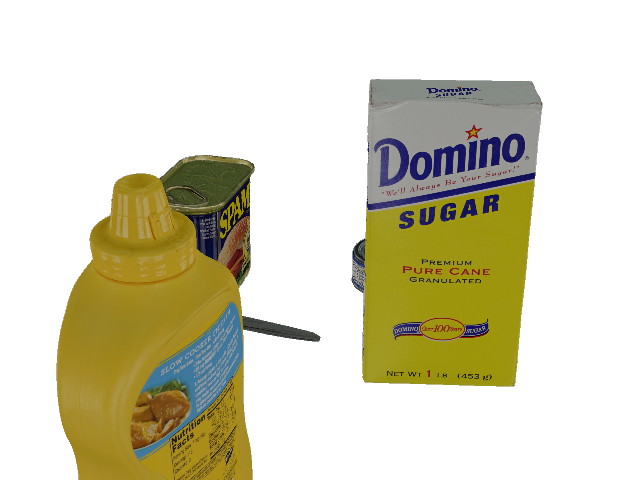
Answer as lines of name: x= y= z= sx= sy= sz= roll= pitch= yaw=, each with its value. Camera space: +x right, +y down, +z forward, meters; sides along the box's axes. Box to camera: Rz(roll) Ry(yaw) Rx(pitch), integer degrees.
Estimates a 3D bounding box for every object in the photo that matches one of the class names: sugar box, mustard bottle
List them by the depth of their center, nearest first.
mustard bottle: x=-0.068 y=0.062 z=0.448 sx=0.058 sy=0.192 sz=0.096 roll=16 pitch=33 yaw=26
sugar box: x=0.071 y=-0.002 z=0.609 sx=0.093 sy=0.176 sz=0.048 roll=1 pitch=27 yaw=2

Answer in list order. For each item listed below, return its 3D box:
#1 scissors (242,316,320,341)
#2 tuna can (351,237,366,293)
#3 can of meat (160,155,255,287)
scissors: x=-0.102 y=0.063 z=1.029 sx=0.201 sy=0.016 sz=0.096 roll=3 pitch=33 yaw=-4
tuna can: x=0.073 y=0.024 z=1.046 sx=0.086 sy=0.034 sz=0.086 roll=-1 pitch=24 yaw=0
can of meat: x=-0.083 y=-0.004 z=0.752 sx=0.057 sy=0.084 sz=0.102 roll=7 pitch=24 yaw=12
